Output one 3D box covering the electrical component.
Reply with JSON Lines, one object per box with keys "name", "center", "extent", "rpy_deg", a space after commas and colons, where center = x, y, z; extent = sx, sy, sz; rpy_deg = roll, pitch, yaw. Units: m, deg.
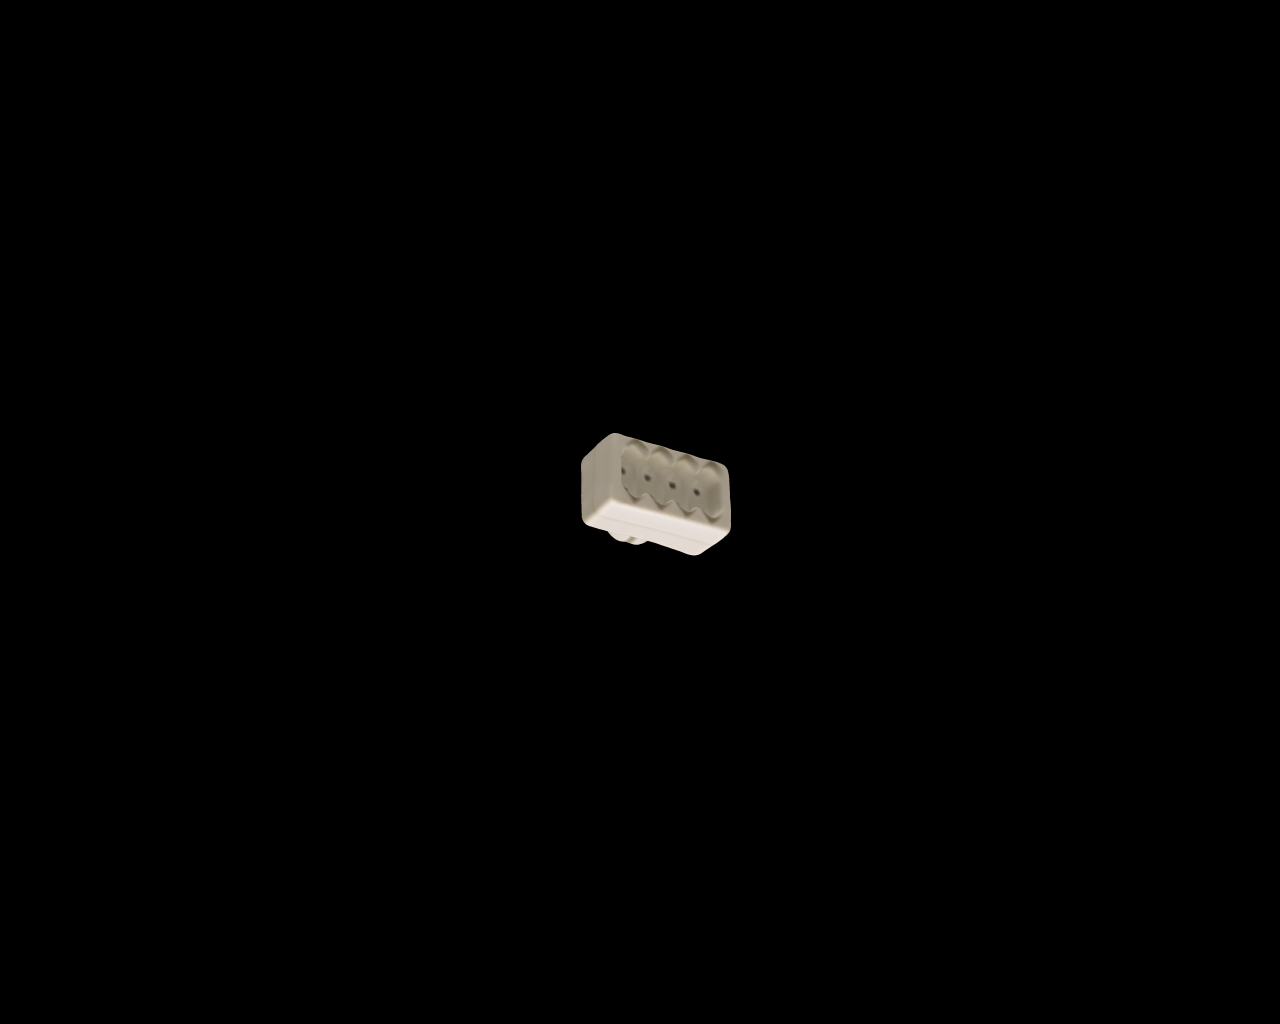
{"name": "electrical component", "center": [0.001, -0.003, 0.650], "extent": [0.083, 0.047, 0.075], "rpy_deg": [15, -32, -27]}
